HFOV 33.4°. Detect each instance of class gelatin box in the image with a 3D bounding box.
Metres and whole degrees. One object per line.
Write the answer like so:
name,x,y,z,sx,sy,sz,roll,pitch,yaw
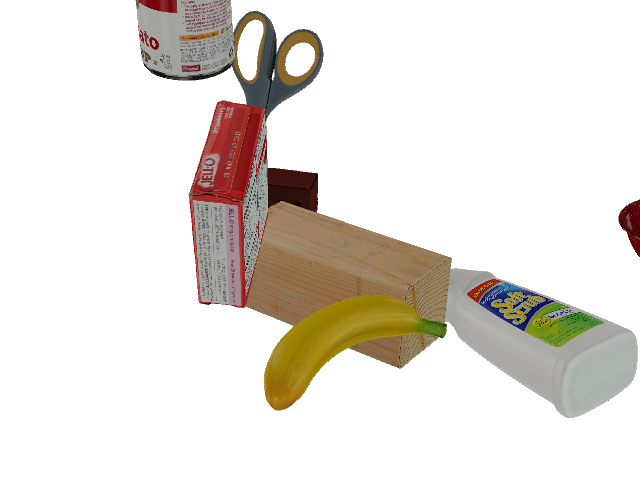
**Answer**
gelatin box,-0.049,-0.019,0.582,0.030,0.073,0.089,6,-42,5

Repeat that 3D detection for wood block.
wood block,0.017,0.041,1.078,0.206,0.091,0.090,20,31,30

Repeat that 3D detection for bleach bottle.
bleach bottle,0.180,0.083,1.042,0.102,0.068,0.251,-20,28,-29

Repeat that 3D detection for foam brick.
foam brick,-0.045,-0.056,1.345,0.078,0.053,0.051,6,29,11

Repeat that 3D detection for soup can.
soup can,-0.091,-0.168,0.720,0.068,0.102,0.068,1,37,-1

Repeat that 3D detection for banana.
banana,0.015,0.077,0.827,0.070,0.037,0.197,20,28,40

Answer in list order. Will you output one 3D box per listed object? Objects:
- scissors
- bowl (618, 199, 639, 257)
scissors,-0.043,-0.114,0.993,0.096,0.202,0.016,-3,-2,6
bowl,0.396,0.003,1.125,0.162,0.055,0.162,-3,23,1
